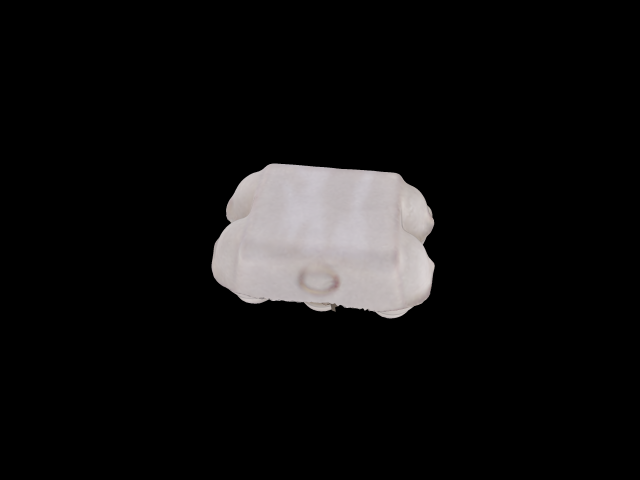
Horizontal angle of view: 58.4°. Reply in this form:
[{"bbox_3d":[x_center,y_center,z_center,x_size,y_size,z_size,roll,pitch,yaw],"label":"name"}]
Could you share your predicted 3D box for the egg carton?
[{"bbox_3d":[0.004,0.001,0.400,0.150,0.069,0.107,5,46,4],"label":"egg carton"}]
